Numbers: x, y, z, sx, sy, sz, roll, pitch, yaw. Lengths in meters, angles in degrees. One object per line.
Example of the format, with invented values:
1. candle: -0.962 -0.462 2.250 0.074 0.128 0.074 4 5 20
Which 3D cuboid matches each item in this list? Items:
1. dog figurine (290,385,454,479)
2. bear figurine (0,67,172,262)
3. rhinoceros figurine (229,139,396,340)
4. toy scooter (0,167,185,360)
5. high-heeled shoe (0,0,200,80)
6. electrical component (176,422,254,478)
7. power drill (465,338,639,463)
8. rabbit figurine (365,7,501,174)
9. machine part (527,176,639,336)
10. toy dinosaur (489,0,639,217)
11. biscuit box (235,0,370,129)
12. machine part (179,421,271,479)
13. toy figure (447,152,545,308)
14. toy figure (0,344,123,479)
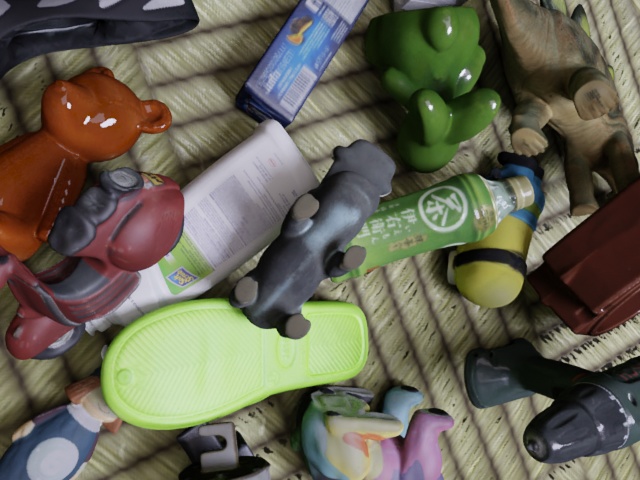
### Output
1. dog figurine: 0.060 0.267 0.542 0.191 0.108 0.219 4 89 -20
2. bear figurine: -0.230 -0.076 0.442 0.120 0.132 0.196 38 82 14
3. rhinoceros figurine: -0.001 -0.001 0.467 0.073 0.112 0.190 36 89 -3
4. toy scooter: -0.182 0.010 0.404 0.075 0.135 0.184 35 78 14
5. high-heeled shoe: -0.221 -0.162 0.468 0.145 0.086 0.248 33 72 -13
6. electrical component: -0.097 0.224 0.517 0.075 0.048 0.119 -37 99 -18
7. power drill: 0.243 0.155 0.557 0.232 0.207 0.086 -9 84 -22
8. rabbit figurine: 0.124 -0.149 0.560 0.121 0.159 0.170 -7 111 -8
9. machine part: 0.344 0.018 0.584 0.201 0.201 0.087 16 37 -53
10. toy dinosaur: 0.256 -0.180 0.585 0.470 0.105 0.198 42 43 -37
11. biscuit box: -0.010 -0.209 0.556 0.059 0.063 0.202 34 78 -16
12. machine part: -0.070 0.277 0.449 0.079 0.079 0.243 -4 82 -19
13. toy figure: 0.204 -0.012 0.609 0.082 0.089 0.180 27 81 -8
14. toy figure: -0.214 0.163 0.476 0.154 0.058 0.064 -47 141 -17
